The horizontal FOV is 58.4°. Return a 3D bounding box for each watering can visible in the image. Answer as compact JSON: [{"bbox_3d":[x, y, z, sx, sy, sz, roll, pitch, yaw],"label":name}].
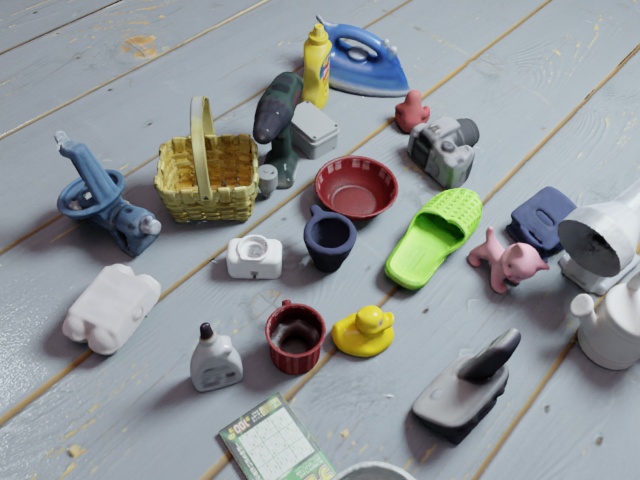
[{"bbox_3d":[0.481,0.119,0.892,0.173,0.194,0.100,-13,55,-13],"label":"watering can"}]

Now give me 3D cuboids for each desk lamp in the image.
[{"bbox_3d":[0.489,-0.004,0.973,0.204,0.213,0.117,-32,61,-24],"label":"desk lamp"}]

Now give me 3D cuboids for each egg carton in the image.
[{"bbox_3d":[-0.332,0.111,0.925,0.107,0.069,0.150,20,54,12],"label":"egg carton"}]

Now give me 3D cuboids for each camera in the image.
[{"bbox_3d":[0.273,-0.199,1.177,0.137,0.101,0.143,-27,59,-22],"label":"camera"}]

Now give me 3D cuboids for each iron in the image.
[{"bbox_3d":[0.095,-0.424,1.311,0.258,0.141,0.119,18,54,10],"label":"iron"}]

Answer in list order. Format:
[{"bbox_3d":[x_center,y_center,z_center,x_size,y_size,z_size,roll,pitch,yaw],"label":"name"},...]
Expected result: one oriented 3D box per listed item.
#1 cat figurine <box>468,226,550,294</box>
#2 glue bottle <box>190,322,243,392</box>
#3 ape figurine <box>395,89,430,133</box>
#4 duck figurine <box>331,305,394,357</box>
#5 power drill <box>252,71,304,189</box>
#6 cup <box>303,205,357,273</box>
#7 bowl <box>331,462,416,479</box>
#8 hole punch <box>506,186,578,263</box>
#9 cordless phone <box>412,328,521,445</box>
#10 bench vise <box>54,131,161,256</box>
[{"bbox_3d":[0.329,0.029,0.998,0.067,0.118,0.127,-26,59,-21],"label":"cat figurine"},{"bbox_3d":[-0.155,0.165,0.830,0.078,0.173,0.037,-12,54,-12],"label":"glue bottle"},{"bbox_3d":[0.202,-0.286,1.245,0.077,0.092,0.076,20,54,11],"label":"ape figurine"},{"bbox_3d":[0.071,0.138,0.920,0.104,0.086,0.077,-3,53,-6],"label":"duck figurine"},{"bbox_3d":[-0.079,-0.201,1.090,0.075,0.208,0.229,9,53,4],"label":"power drill"},{"bbox_3d":[0.009,0.004,1.012,0.092,0.095,0.117,-20,57,-17],"label":"cup"},{"bbox_3d":[0.069,0.383,0.742,0.167,0.075,0.167,2,53,-2],"label":"bowl"},{"bbox_3d":[0.419,-0.030,1.065,0.101,0.091,0.108,-25,58,-20],"label":"hole punch"},{"bbox_3d":[0.215,0.200,0.820,0.094,0.185,0.148,37,60,23],"label":"cordless phone"},{"bbox_3d":[-0.360,-0.086,0.978,0.207,0.220,0.121,11,53,5],"label":"bench vise"}]
